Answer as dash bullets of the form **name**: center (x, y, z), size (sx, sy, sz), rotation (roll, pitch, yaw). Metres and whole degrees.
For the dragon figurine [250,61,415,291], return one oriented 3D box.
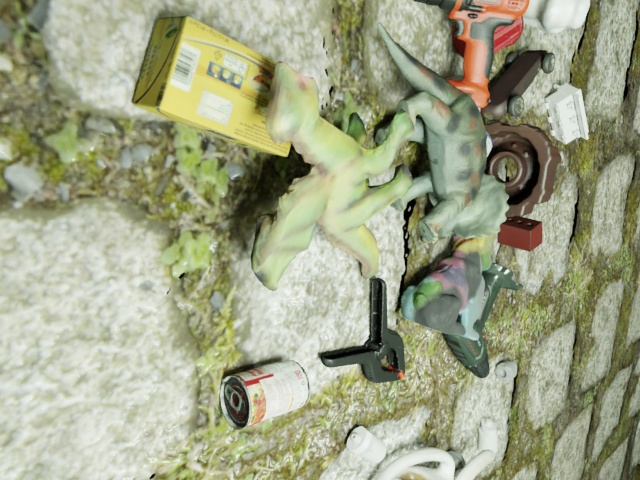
- **dragon figurine**: center (0.002, -0.033, 0.648), size (0.123, 0.400, 0.246), rotation (30, 51, 35)

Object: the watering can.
- **watering can**: center (0.219, 0.518, 1.013), size (0.346, 0.224, 0.104), rotation (13, 3, -35)

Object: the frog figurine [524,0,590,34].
- **frog figurine**: center (0.393, -0.428, 0.901), size (0.160, 0.134, 0.124), rotation (16, 54, 44)
